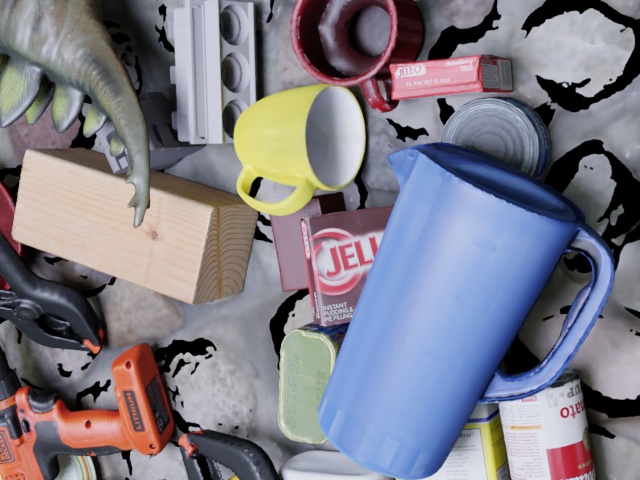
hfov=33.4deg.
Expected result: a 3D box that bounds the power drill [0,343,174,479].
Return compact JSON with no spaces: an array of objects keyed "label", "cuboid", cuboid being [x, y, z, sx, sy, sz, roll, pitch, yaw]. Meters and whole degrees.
[{"label":"power drill","cuboid":[-0.247,0.154,1.031,0.188,0.057,0.184,-12,105,14]}]

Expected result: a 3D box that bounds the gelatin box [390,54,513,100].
[{"label":"gelatin box","cuboid":[0.104,-0.128,0.840,0.073,0.089,0.030,-1,96,26]}]

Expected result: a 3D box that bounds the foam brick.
[{"label":"foam brick","cuboid":[-0.006,0.001,0.931,0.053,0.051,0.078,-8,93,26]}]

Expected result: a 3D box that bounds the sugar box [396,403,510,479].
[{"label":"sugar box","cuboid":[0.108,0.174,0.901,0.093,0.048,0.176,-7,90,26]}]

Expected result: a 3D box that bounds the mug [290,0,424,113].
[{"label":"mug","cuboid":[0.039,-0.160,0.872,0.093,0.081,0.117,-22,86,26]}]

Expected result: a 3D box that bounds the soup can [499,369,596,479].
[{"label":"soup can","cuboid":[0.180,0.159,0.850,0.069,0.068,0.102,-9,92,26]}]

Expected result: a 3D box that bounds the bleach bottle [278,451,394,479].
[{"label":"bleach bottle","cuboid":[0.025,0.319,0.950,0.103,0.068,0.251,-1,99,29]}]

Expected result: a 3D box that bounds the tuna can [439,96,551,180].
[{"label":"tuna can","cuboid":[0.140,-0.073,0.860,0.086,0.033,0.086,3,98,26]}]

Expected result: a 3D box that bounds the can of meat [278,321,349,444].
[{"label":"can of meat","cuboid":[0.005,0.118,0.921,0.058,0.083,0.102,5,98,25]}]

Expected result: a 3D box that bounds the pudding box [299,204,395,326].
[{"label":"pudding box","cuboid":[0.044,0.017,0.885,0.113,0.039,0.090,-10,94,-13]}]

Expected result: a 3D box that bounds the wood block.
[{"label":"wood block","cuboid":[-0.172,-0.017,0.989,0.206,0.090,0.091,18,103,23]}]

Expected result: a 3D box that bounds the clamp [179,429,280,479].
[{"label":"clamp","cuboid":[-0.045,0.234,0.916,0.210,0.036,0.165,50,120,25]}]

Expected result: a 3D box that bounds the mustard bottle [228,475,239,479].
[{"label":"mustard bottle","cuboid":[-0.112,0.304,1.015,0.192,0.058,0.096,-38,80,24]}]

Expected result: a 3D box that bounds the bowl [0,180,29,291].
[{"label":"bowl","cuboid":[-0.353,-0.006,1.097,0.162,0.055,0.162,3,98,26]}]

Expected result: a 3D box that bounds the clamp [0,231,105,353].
[{"label":"clamp","cuboid":[-0.279,0.052,1.026,0.171,0.039,0.120,24,136,-17]}]

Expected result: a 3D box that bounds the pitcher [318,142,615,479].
[{"label":"pitcher","cuboid":[0.098,0.060,0.805,0.149,0.144,0.243,47,120,52]}]
